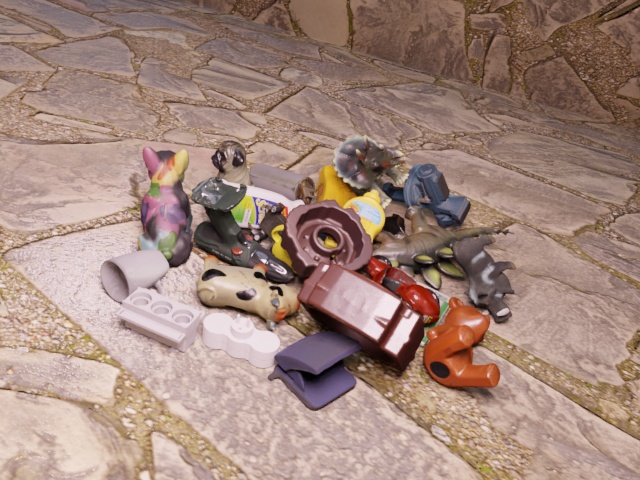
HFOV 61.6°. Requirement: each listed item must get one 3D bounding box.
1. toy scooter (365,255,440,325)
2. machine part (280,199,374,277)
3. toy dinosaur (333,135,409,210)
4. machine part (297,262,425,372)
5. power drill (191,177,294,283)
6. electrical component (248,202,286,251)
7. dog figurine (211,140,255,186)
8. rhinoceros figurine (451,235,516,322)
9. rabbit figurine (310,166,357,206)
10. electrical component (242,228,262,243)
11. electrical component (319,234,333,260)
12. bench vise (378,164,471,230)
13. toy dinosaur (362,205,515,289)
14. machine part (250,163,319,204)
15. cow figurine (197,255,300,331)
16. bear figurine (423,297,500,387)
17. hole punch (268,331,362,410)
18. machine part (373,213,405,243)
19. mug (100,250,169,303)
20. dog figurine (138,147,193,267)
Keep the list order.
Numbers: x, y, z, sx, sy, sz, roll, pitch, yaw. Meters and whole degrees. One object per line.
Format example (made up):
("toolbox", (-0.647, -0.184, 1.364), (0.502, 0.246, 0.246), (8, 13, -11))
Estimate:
("toy scooter", (0.144, 0.102, 1.029), (0.184, 0.075, 0.135), (42, 23, 17))
("machine part", (0.013, 0.004, 1.039), (0.179, 0.056, 0.179), (9, 56, -13))
("toy dinosaur", (0.108, -0.199, 1.344), (0.192, 0.131, 0.405), (40, 9, -19))
("machine part", (0.073, 0.128, 0.911), (0.202, 0.200, 0.087), (29, 75, 24))
("power drill", (-0.161, -0.019, 1.061), (0.232, 0.207, 0.086), (19, 59, 25))
("electrical component", (-0.108, -0.032, 1.170), (0.078, 0.102, 0.045), (50, 28, 19))
("dog figurine", (-0.200, -0.163, 1.277), (0.121, 0.190, 0.172), (6, 31, -10))
("rhinoceros figurine", (0.344, 0.079, 1.113), (0.112, 0.190, 0.073), (-34, 7, -23))
("rabbit figurine", (0.074, -0.093, 1.338), (0.173, 0.121, 0.162), (19, 20, -27))
("electrical component", (-0.181, -0.008, 1.201), (0.094, 0.021, 0.063), (21, 33, 13))
("electrical component", (-0.003, -0.004, 1.223), (0.115, 0.058, 0.134), (29, 36, 21))
("bench vise", (0.260, -0.112, 1.390), (0.241, 0.223, 0.129), (12, 70, 41))
("toy dinosaur", (0.250, 0.016, 1.231), (0.471, 0.104, 0.199), (-21, 44, -31))
("machine part", (-0.099, -0.140, 1.351), (0.244, 0.079, 0.079), (19, 31, 35))
("cow figurine", (-0.132, 0.099, 0.998), (0.195, 0.085, 0.127), (12, 26, -5))
("bear figurine", (0.272, 0.178, 0.980), (0.196, 0.132, 0.120), (-36, 94, -44))
("hole punch", (-0.004, 0.198, 0.889), (0.142, 0.092, 0.116), (-23, 43, -38))
("machine part", (0.162, -0.035, 1.321), (0.039, 0.084, 0.139), (1, 7, 41))
("mug", (-0.328, 0.067, 0.991), (0.109, 0.081, 0.107), (49, 39, 8))
("dog figurine", (-0.312, -0.076, 1.083), (0.108, 0.219, 0.192), (1, 33, -11))
